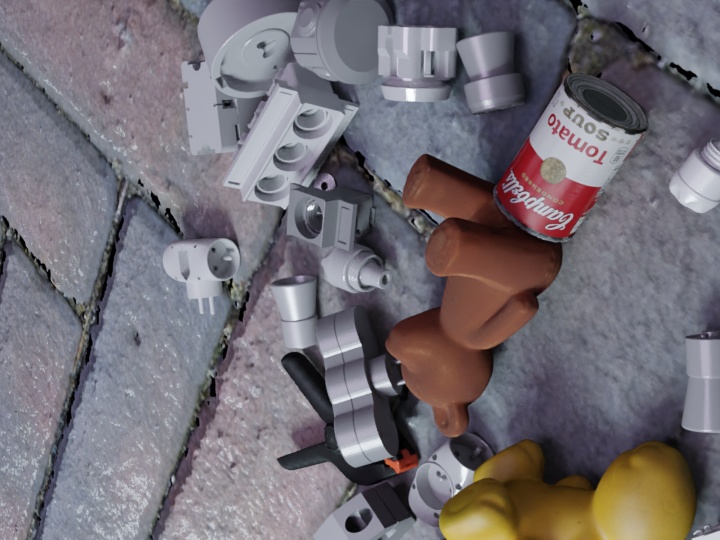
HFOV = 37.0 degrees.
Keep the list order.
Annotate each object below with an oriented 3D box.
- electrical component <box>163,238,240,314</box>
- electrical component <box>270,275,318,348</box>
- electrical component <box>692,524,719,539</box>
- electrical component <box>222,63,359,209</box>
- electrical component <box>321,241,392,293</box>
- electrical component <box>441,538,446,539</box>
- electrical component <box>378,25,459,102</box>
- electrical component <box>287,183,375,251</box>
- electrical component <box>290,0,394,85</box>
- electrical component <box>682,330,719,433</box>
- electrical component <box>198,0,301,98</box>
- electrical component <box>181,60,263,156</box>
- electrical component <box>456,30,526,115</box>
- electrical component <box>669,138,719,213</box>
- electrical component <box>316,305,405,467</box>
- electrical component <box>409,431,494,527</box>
[{"bbox_3d":[-0.162,0.007,1.113,0.077,0.043,0.079,0,99,46],"label":"electrical component"},{"bbox_3d":[-0.058,0.041,1.018,0.044,0.044,0.065,3,105,45],"label":"electrical component"},{"bbox_3d":[0.262,0.199,0.727,0.081,0.042,0.063,-36,71,43],"label":"electrical component"},{"bbox_3d":[-0.067,-0.122,0.973,0.121,0.079,0.063,-54,39,38],"label":"electrical component"},{"bbox_3d":[0.000,0.000,0.948,0.062,0.043,0.043,20,113,40],"label":"electrical component"},{"bbox_3d":[0.080,0.266,0.877,0.109,0.109,0.056,1,96,45],"label":"electrical component"},{"bbox_3d":[0.045,-0.165,0.855,0.078,0.058,0.057,23,117,56],"label":"electrical component"},{"bbox_3d":[-0.025,-0.049,0.948,0.081,0.064,0.042,23,115,41],"label":"electrical component"},{"bbox_3d":[-0.014,-0.196,0.895,0.051,0.080,0.080,15,109,48],"label":"electrical component"},{"bbox_3d":[0.238,0.073,0.725,0.044,0.044,0.065,-1,93,46],"label":"electrical component"},{"bbox_3d":[-0.091,-0.211,0.953,0.108,0.108,0.060,-48,59,40],"label":"electrical component"},{"bbox_3d":[-0.131,-0.158,1.037,0.050,0.056,0.089,1,100,45],"label":"electrical component"},{"bbox_3d":[0.099,-0.149,0.814,0.045,0.045,0.055,-9,92,46],"label":"electrical component"},{"bbox_3d":[0.233,-0.069,0.704,0.035,0.035,0.061,50,127,26],"label":"electrical component"},{"bbox_3d":[0.013,0.095,0.936,0.074,0.052,0.138,-19,67,17],"label":"electrical component"},{"bbox_3d":[0.087,0.189,0.899,0.079,0.044,0.077,50,129,27],"label":"electrical component"}]
